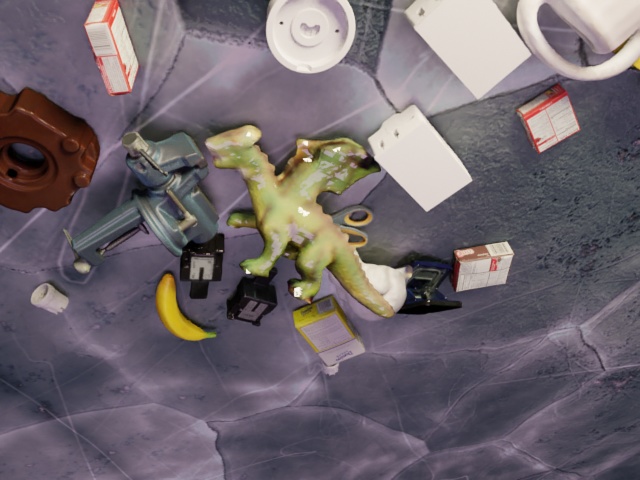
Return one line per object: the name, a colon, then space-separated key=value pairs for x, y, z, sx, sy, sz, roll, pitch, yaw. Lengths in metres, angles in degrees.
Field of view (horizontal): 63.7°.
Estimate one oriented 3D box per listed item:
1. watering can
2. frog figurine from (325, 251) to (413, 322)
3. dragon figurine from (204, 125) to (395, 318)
watering can: x=0.329 y=-0.338 z=0.626 sx=0.344 sy=0.221 sz=0.106 roll=29 pitch=29 yaw=-32
frog figurine: x=0.075 y=0.080 z=0.935 sx=0.158 sy=0.124 sz=0.137 roll=20 pitch=-18 yaw=-36
dragon figurine: x=0.002 y=-0.040 z=0.796 sx=0.408 sy=0.239 sz=0.125 roll=26 pitch=25 yaw=-17
